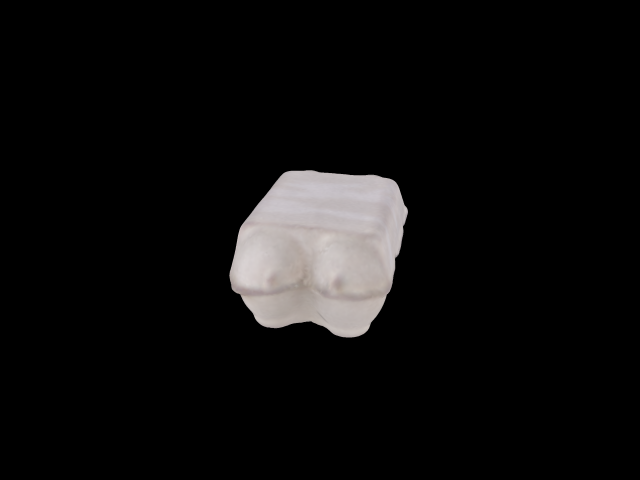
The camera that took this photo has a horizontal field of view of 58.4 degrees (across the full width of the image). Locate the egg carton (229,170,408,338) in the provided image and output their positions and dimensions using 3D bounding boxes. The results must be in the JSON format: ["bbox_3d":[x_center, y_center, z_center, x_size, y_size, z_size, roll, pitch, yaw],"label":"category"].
[{"bbox_3d":[0.004,0.001,0.400,0.107,0.069,0.150,5,28,10],"label":"egg carton"}]
